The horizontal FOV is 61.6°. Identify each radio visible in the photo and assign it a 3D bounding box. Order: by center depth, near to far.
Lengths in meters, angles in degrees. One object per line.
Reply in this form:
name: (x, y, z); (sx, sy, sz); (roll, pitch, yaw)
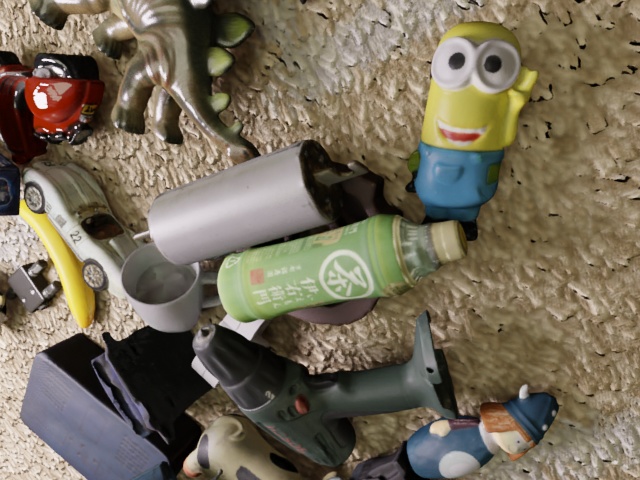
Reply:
radio: (-0.281, 0.242, 0.708); (0.230, 0.073, 0.131); (34, 113, 13)

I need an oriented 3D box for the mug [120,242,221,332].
mug: (-0.157, 0.059, 0.605); (0.110, 0.107, 0.081); (-5, 59, -9)

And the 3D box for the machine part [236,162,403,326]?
machine part: (-0.001, -0.002, 0.548); (0.180, 0.056, 0.179); (5, 105, 20)

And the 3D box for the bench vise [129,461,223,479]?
bench vise: (-0.132, 0.359, 0.561); (0.241, 0.129, 0.223); (58, 156, 23)

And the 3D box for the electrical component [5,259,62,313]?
electrical component: (-0.396, 0.068, 0.740); (0.094, 0.021, 0.063); (-34, 89, 24)

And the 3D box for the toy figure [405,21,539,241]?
toy figure: (0.122, -0.093, 0.465); (0.082, 0.089, 0.180); (-1, 114, -7)

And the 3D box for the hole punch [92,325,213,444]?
hole punch: (-0.205, 0.165, 0.640); (0.092, 0.116, 0.142); (-32, 89, 33)

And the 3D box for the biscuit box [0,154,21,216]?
biscuit box: (-0.436, -0.088, 0.662); (0.203, 0.059, 0.062); (26, 112, 37)

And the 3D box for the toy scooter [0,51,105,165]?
toy scooter: (-0.331, -0.152, 0.635); (0.184, 0.075, 0.135); (10, 106, 23)

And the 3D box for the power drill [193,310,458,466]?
power drill: (0.018, 0.136, 0.517); (0.207, 0.086, 0.231); (-21, 127, 11)

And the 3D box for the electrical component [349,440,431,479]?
electrical component: (0.066, 0.280, 0.591); (0.119, 0.048, 0.075); (-34, 88, 23)

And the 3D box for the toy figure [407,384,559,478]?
toy figure: (0.161, 0.193, 0.528); (0.154, 0.064, 0.058); (-31, 53, 27)

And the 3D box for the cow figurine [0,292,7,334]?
cow figurine: (-0.508, 0.062, 0.755); (0.167, 0.068, 0.098); (44, 117, 13)

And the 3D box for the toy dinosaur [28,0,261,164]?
toy dinosaur: (-0.181, -0.265, 0.539); (0.198, 0.105, 0.471); (-38, 82, 18)

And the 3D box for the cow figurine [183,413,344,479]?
cow figurine: (-0.055, 0.274, 0.607); (0.195, 0.085, 0.127); (40, 134, 10)

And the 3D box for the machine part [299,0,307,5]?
machine part: (-0.024, -0.301, 0.499); (0.084, 0.039, 0.139); (-28, 93, 33)

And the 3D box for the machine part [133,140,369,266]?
machine part: (-0.069, -0.031, 0.494); (0.243, 0.079, 0.079); (-17, 96, 23)

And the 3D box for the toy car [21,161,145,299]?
toy car: (-0.275, -0.017, 0.643); (0.056, 0.073, 0.202); (-41, 86, 28)
